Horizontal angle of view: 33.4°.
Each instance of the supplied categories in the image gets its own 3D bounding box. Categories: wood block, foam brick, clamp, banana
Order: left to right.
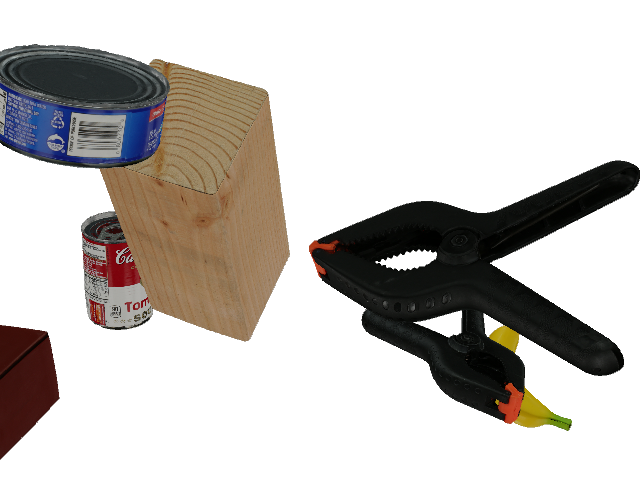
[{"bbox_3d":[-0.209,0.095,0.667,0.053,0.051,0.078,7,29,21],"label":"foam brick"},{"bbox_3d":[-0.085,-0.022,0.779,0.090,0.090,0.206,18,-29,14],"label":"wood block"},{"bbox_3d":[0.128,0.094,0.925,0.120,0.039,0.172,-18,38,-28],"label":"clamp"},{"bbox_3d":[0.097,0.005,0.669,0.210,0.036,0.164,5,46,27],"label":"clamp"},{"bbox_3d":[0.210,0.150,1.174,0.069,0.037,0.198,11,26,-14],"label":"banana"}]

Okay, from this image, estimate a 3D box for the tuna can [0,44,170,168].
[{"bbox_3d":[-0.118,-0.066,0.522,0.086,0.034,0.086,10,24,-5],"label":"tuna can"}]

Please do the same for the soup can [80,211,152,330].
[{"bbox_3d":[-0.204,0.030,1.076,0.068,0.102,0.068,2,26,-1],"label":"soup can"}]
